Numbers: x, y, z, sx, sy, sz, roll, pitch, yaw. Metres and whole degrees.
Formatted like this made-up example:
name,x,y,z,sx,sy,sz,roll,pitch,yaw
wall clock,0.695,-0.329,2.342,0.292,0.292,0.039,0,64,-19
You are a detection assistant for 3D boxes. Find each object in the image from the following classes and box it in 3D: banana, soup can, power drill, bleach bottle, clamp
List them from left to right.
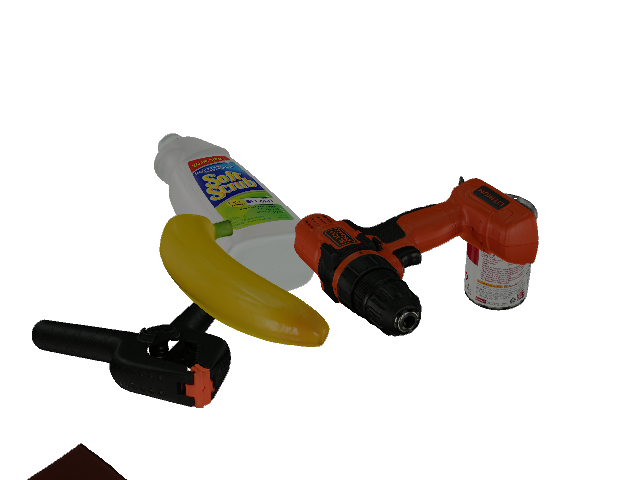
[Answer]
name,x,y,z,sx,sy,sz,roll,pitch,yaw
clamp,-0.124,0.086,0.868,0.164,0.036,0.210,-11,16,-32
bleach bottle,-0.103,-0.038,1.037,0.102,0.068,0.251,-9,35,-30
banana,-0.061,0.018,0.681,0.069,0.037,0.198,-8,25,-20
power drill,0.089,0.009,0.914,0.187,0.057,0.185,-15,30,-21
soup can,0.183,0.012,1.092,0.068,0.102,0.068,-1,36,1

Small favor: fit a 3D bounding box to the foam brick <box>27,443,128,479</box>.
name,x,y,z,sx,sy,sz,roll,pitch,yaw
foam brick,-0.097,0.138,0.463,0.078,0.051,0.052,27,45,35
